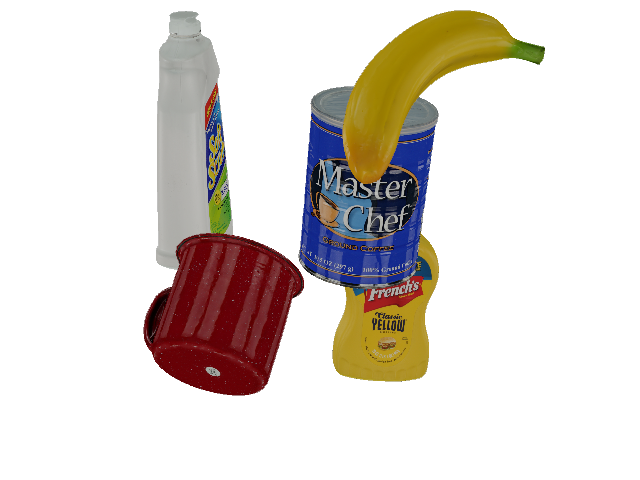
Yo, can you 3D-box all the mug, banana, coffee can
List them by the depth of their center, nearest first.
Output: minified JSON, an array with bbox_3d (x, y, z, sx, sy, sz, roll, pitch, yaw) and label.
[{"bbox_3d":[0.065,-0.102,0.665,0.070,0.037,0.197,32,50,25],"label":"banana"},{"bbox_3d":[-0.076,0.054,0.733,0.117,0.081,0.093,-4,-34,32],"label":"mug"},{"bbox_3d":[0.038,-0.045,0.882,0.103,0.140,0.103,4,25,-2],"label":"coffee can"}]

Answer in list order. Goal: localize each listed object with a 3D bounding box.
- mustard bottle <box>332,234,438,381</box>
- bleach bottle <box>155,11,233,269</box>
[{"bbox_3d":[0.068,0.043,1.062,0.096,0.192,0.058,4,16,-6],"label":"mustard bottle"},{"bbox_3d":[-0.133,-0.102,1.080,0.068,0.251,0.102,5,26,13],"label":"bleach bottle"}]
